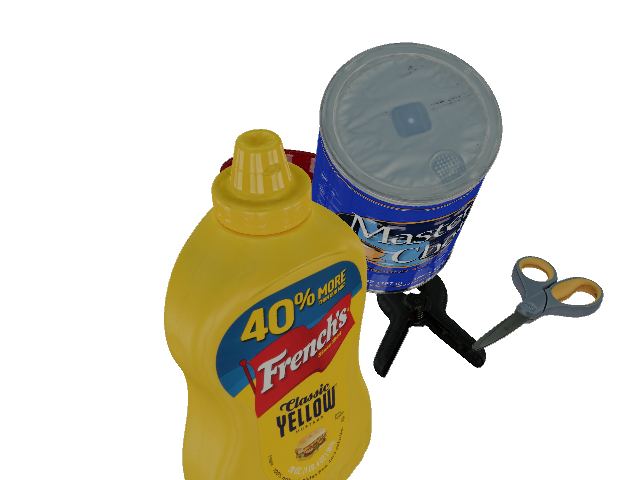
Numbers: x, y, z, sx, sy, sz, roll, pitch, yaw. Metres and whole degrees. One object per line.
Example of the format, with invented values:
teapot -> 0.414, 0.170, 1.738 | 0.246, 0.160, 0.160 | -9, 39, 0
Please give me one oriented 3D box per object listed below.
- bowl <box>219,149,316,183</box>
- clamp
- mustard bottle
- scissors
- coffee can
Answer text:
bowl -> -0.042, -0.056, 1.280 | 0.162, 0.055, 0.162 | 4, 26, -2
clamp -> 0.117, 0.082, 1.179 | 0.120, 0.171, 0.039 | 5, -43, -5
mustard bottle -> -0.022, 0.038, 0.475 | 0.096, 0.192, 0.058 | -24, 40, -29
scissors -> 0.179, 0.053, 0.976 | 0.201, 0.016, 0.096 | -10, 37, -38
coffee can -> 0.046, -0.039, 0.655 | 0.102, 0.103, 0.140 | 0, -24, -4
